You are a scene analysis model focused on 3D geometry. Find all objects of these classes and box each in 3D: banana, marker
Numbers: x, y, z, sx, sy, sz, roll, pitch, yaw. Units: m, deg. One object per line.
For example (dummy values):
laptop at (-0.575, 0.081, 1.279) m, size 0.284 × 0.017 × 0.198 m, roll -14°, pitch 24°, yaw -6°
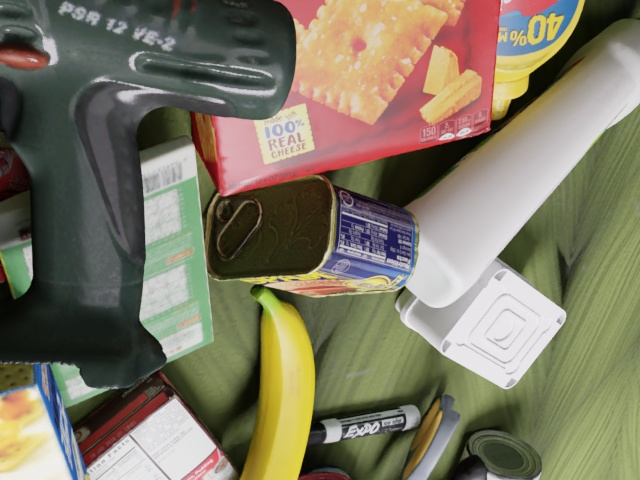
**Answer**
banana at (-0.035, 0.124, 0.707) m, size 0.069 × 0.037 × 0.198 m, roll 2°, pitch 96°, yaw -43°
marker at (0.026, 0.142, 0.808) m, size 0.120 × 0.020 × 0.020 m, roll -2°, pitch 120°, yaw -37°

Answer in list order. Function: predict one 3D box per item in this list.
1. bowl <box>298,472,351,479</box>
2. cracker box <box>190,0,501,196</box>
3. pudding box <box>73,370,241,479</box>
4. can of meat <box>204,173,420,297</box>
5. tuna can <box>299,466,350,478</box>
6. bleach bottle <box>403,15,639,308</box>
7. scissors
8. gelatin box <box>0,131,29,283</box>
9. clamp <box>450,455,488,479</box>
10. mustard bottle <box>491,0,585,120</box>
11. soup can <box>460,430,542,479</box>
bowl at (-0.014, 0.249, 0.767) m, size 0.161 × 0.055 × 0.162 m, roll -20°, pitch 126°, yaw -31°
cracker box at (0.010, -0.141, 0.540) m, size 0.164 × 0.072 × 0.214 m, roll -14°, pitch 128°, yaw -15°
pudding box at (-0.112, 0.147, 0.692) m, size 0.090 × 0.039 × 0.113 m, roll -38°, pitch 133°, yaw -9°
can of meat at (-0.004, 0.001, 0.629) m, size 0.083 × 0.102 × 0.057 m, roll 15°, pitch 74°, yaw -46°
tuna can at (-0.003, 0.218, 0.828) m, size 0.086 × 0.034 × 0.086 m, roll -20°, pitch 129°, yaw -26°
bleach bottle at (0.149, -0.065, 0.719) m, size 0.250 × 0.068 × 0.103 m, roll -44°, pitch 177°, yaw -13°
scissors at (0.062, 0.201, 0.853) m, size 0.202 × 0.016 × 0.096 m, roll -63°, pitch 178°, yaw 29°
gelatin box at (-0.184, -0.022, 0.523) m, size 0.089 × 0.030 × 0.073 m, roll 15°, pitch 109°, yaw -43°
clamp at (0.091, 0.260, 0.858) m, size 0.210 × 0.036 × 0.164 m, roll -37°, pitch 131°, yaw 6°
mustard bottle at (0.111, -0.159, 0.633) m, size 0.096 × 0.058 × 0.192 m, roll -9°, pitch 127°, yaw -13°
soup can at (0.145, 0.225, 0.922) m, size 0.068 × 0.069 × 0.102 m, roll -5°, pitch 122°, yaw -35°
